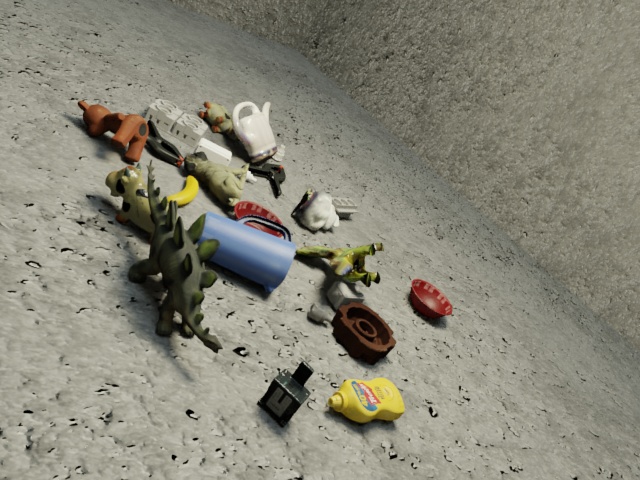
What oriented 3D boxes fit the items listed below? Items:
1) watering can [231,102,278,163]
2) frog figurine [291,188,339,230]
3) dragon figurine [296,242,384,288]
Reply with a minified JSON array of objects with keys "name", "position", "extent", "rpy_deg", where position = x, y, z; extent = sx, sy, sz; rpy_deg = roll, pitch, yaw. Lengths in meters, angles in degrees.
[{"name":"watering can","position":[-0.220,-0.405,1.898],"extent":[0.222,0.103,0.353],"rpy_deg":[69,23,-12]},{"name":"frog figurine","position":[0.005,-0.086,1.712],"extent":[0.158,0.121,0.140],"rpy_deg":[36,57,-17]},{"name":"dragon figurine","position":[0.041,0.059,1.475],"extent":[0.243,0.122,0.410],"rpy_deg":[5,2,26]}]
